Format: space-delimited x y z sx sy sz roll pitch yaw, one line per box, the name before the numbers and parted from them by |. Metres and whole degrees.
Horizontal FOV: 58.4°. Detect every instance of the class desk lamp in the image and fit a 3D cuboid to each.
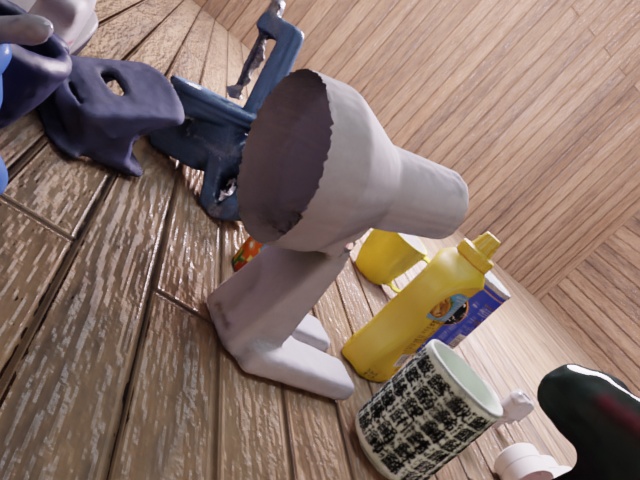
desk lamp | 0.004 0.002 0.448 0.204 0.213 0.117 30 19 -41

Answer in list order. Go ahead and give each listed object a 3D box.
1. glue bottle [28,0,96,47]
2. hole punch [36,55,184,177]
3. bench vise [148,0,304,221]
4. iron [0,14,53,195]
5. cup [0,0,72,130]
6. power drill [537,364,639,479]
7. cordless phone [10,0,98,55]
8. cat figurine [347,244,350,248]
glue bottle | -0.212 -0.177 0.461 0.037 0.173 0.078 36 16 -26
hole punch | -0.194 -0.126 0.528 0.101 0.091 0.108 22 25 -55
bench vise | -0.071 -0.141 0.640 0.207 0.219 0.121 42 14 -4
iron | -0.252 -0.116 0.246 0.259 0.141 0.118 39 15 -17
cup | -0.227 -0.111 0.390 0.092 0.095 0.118 42 14 -3
power drill | 0.207 0.209 0.408 0.076 0.208 0.229 33 17 -33
cordless phone | -0.268 -0.268 0.546 0.148 0.185 0.094 38 15 -17
cat figurine | 0.009 -0.029 0.740 0.128 0.117 0.067 33 17 -34
